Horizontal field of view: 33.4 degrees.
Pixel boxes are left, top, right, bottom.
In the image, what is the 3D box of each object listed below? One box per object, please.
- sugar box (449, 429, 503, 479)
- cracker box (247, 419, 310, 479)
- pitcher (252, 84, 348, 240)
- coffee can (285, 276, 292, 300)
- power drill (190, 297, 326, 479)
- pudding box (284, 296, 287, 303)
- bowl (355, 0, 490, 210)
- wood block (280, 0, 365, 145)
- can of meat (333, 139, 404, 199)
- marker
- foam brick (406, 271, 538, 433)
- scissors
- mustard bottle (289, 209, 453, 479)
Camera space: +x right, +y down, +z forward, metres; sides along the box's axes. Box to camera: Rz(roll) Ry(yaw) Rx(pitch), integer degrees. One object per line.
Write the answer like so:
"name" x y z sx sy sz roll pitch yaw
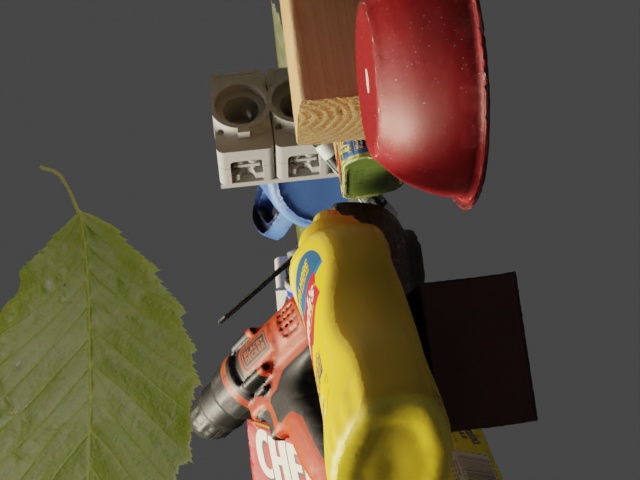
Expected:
"sugar box" 0.059 0.199 0.672 0.093 0.048 0.176 -102 26 -63
"cracker box" 0.022 0.247 0.877 0.164 0.071 0.214 8 109 45
"pitcher" -0.020 -0.082 1.150 0.243 0.145 0.149 -118 6 -72
"coffee can" 0.026 0.098 0.956 0.103 0.102 0.140 -116 20 -79
"power drill" -0.028 0.155 0.808 0.185 0.057 0.188 -48 50 34
"pudding box" -0.015 0.117 1.046 0.113 0.039 0.090 58 -136 -59
"bowl" 0.054 -0.096 0.625 0.162 0.055 0.162 174 90 -86
"wood block" 0.016 -0.183 0.772 0.090 0.090 0.206 99 165 -75
"can of meat" 0.036 -0.088 0.848 0.102 0.057 0.084 84 176 -74
"marker" 0.022 -0.060 0.908 0.121 0.020 0.020 48 -173 -17
"foam brick" 0.077 0.060 0.554 0.053 0.051 0.078 114 150 -79
"scissors" -0.006 0.001 0.946 0.016 0.201 0.096 49 150 0
"mustard bottle" 0.019 0.047 0.555 0.191 0.058 0.096 -103 9 -51
